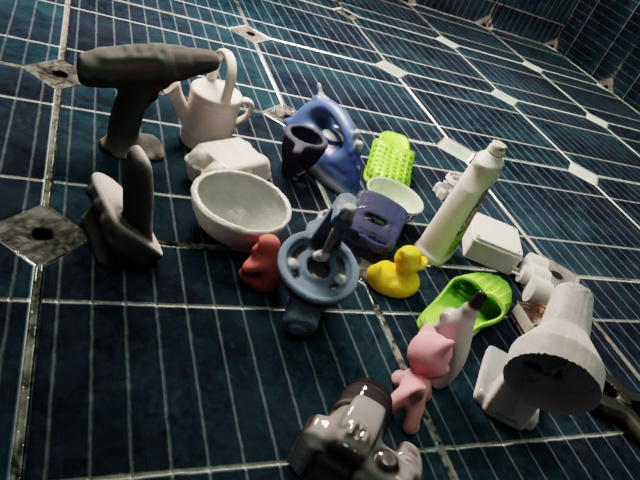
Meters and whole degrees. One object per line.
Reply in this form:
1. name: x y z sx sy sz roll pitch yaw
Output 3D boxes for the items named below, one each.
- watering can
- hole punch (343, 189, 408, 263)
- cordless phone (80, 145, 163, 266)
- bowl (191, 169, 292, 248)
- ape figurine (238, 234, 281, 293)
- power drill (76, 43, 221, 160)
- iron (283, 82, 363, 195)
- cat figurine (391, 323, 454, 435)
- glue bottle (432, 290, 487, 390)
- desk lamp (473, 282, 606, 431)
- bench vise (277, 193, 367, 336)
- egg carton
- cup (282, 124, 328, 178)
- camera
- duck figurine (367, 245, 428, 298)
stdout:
1. watering can: -0.205 -0.267 1.088 0.100 0.194 0.173 41 38 23
2. hole punch: 0.098 -0.024 1.041 0.108 0.091 0.101 25 35 2
3. cordless phone: -0.266 -0.067 0.796 0.094 0.185 0.147 -10 47 -39
4. bowl: -0.134 -0.040 0.936 0.168 0.074 0.167 16 35 -12
5. ape figurine: -0.083 0.029 0.862 0.078 0.092 0.076 -16 51 -43
6. power drill: -0.300 -0.244 0.989 0.230 0.208 0.075 -3 43 -33
7. iron: 0.031 -0.211 1.202 0.119 0.141 0.257 -7 46 -37
8. cat figurine: 0.140 0.178 0.777 0.067 0.117 0.128 29 35 7
9. glue bottle: 0.189 0.134 0.815 0.037 0.173 0.078 -19 53 -45
10. desk lamp: 0.306 0.170 0.802 0.118 0.213 0.203 29 35 7
11. bench vise: -0.003 0.001 0.833 0.122 0.219 0.207 8 38 -22
12. egg carton: -0.165 -0.131 1.043 0.107 0.069 0.151 41 38 23
13. cup: -0.043 -0.165 1.139 0.091 0.095 0.118 23 35 -1
14. camera: 0.057 0.230 0.673 0.143 0.101 0.137 30 35 8
15. duck figurine: 0.136 0.046 0.976 0.105 0.086 0.077 5 39 -26
